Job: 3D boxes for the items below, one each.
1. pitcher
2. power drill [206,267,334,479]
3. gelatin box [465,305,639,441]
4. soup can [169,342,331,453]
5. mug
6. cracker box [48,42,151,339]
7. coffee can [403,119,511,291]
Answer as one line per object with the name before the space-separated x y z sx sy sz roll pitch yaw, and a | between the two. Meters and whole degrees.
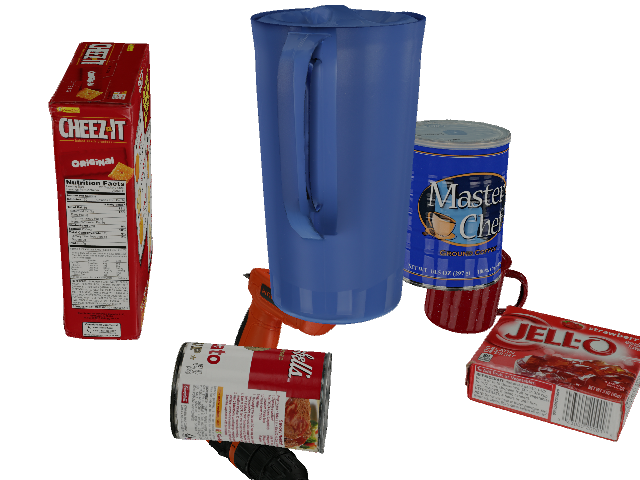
pitcher | 0.009 -0.059 0.836 0.149 0.243 0.145 -9 20 -26
power drill | -0.048 0.135 1.038 0.057 0.188 0.185 14 14 -46
gelatin box | 0.137 0.073 0.614 0.089 0.030 0.073 14 29 24
soup can | -0.046 0.106 0.725 0.102 0.068 0.068 4 0 4
mug | 0.174 0.053 1.201 0.117 0.081 0.093 8 24 3
cracker box | -0.186 -0.046 0.923 0.072 0.214 0.164 1 27 -5
coffee can | 0.123 -0.035 1.005 0.103 0.140 0.103 1 17 0
